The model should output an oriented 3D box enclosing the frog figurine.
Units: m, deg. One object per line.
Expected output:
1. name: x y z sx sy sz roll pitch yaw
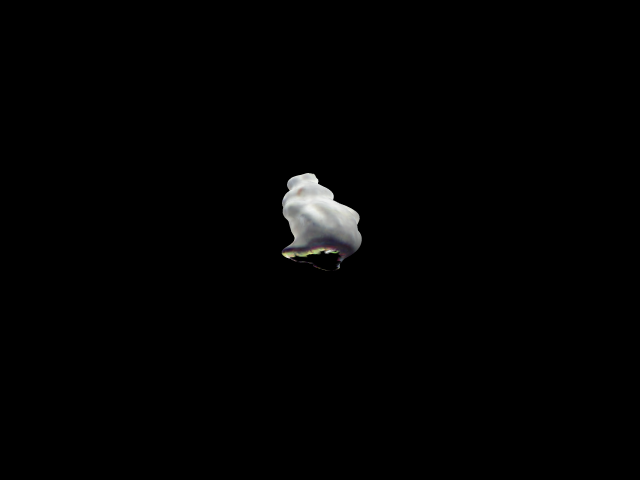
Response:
1. frog figurine: 0.003 -0.043 0.850 0.137 0.162 0.121 9 -23 -22
